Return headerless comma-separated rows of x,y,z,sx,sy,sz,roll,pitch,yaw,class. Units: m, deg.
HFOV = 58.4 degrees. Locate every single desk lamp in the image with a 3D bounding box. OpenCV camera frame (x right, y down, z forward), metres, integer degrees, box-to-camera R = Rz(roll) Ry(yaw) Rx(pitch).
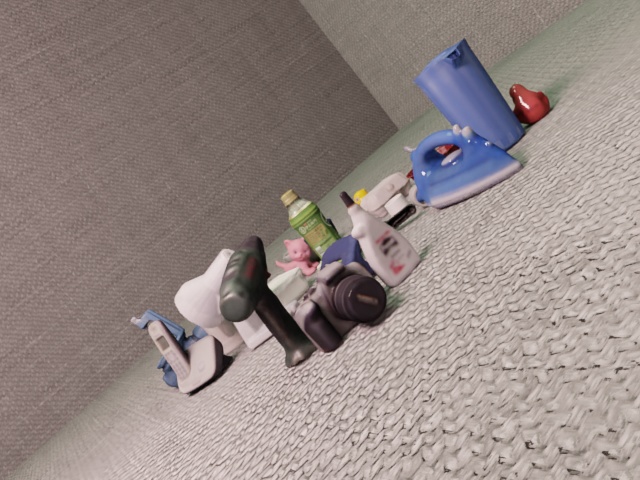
-0.190,0.137,1.283,0.203,0.213,0.118,-37,8,17,desk lamp

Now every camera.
0.033,0.092,0.873,0.143,0.101,0.136,-41,7,-13,camera

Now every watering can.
-0.259,0.182,1.437,0.101,0.194,0.172,-43,8,-28,watering can

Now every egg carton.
0.181,-0.121,1.574,0.150,0.069,0.107,-42,8,-18,egg carton

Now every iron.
0.261,-0.158,1.100,0.119,0.141,0.258,-43,8,-23,iron

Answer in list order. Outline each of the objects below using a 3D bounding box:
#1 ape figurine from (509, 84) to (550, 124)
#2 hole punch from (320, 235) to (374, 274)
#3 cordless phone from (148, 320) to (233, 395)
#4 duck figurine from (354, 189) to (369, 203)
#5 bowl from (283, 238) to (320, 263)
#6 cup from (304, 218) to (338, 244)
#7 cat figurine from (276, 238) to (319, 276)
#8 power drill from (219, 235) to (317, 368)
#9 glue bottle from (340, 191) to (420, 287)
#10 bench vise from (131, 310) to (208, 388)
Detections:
0.444,-0.298,1.233,0.077,0.092,0.076,-36,8,26,ape figurine
0.044,0.055,1.087,0.108,0.091,0.101,-33,10,41,hole punch
-0.305,0.248,1.301,0.147,0.185,0.094,-35,8,30,cordless phone
0.139,-0.110,1.655,0.104,0.086,0.077,-40,7,-1,duck figurine
-0.026,0.027,1.696,0.167,0.075,0.167,-39,7,6,bowl
0.014,0.006,1.539,0.092,0.095,0.117,-42,7,-16,cup
-0.065,0.049,1.583,0.127,0.118,0.067,-36,8,23,cat figurine
-0.085,0.104,0.975,0.075,0.208,0.230,-37,8,17,power drill
0.087,-0.010,0.934,0.078,0.173,0.037,-44,9,-29,glue bottle
-0.377,0.250,1.517,0.208,0.220,0.121,-43,8,-25,bench vise
